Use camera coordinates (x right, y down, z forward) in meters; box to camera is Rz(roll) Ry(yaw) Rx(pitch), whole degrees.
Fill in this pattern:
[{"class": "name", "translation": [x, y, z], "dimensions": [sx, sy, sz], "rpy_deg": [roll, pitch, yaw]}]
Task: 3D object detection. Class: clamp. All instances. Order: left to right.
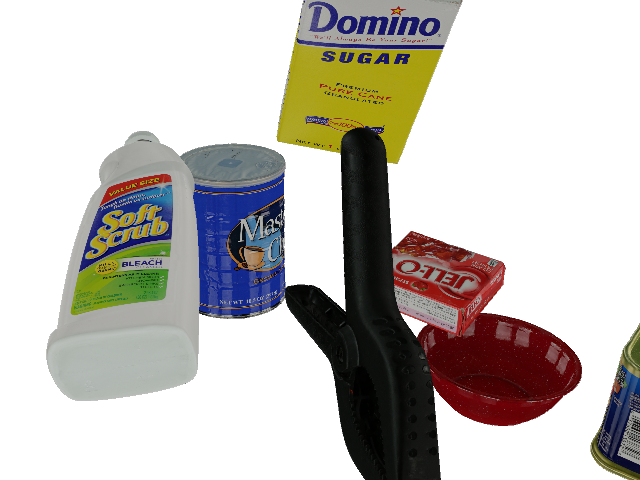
[{"class": "clamp", "translation": [0.028, 0.053, 0.596], "dimensions": [0.036, 0.210, 0.165], "rpy_deg": [-3, -44, -19]}]

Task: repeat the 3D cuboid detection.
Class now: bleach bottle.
[{"class": "bleach bottle", "translation": [-0.143, 0.002, 0.802], "dimensions": [0.102, 0.068, 0.251], "rpy_deg": [-8, 41, -2]}]

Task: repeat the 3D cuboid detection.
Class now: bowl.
[{"class": "bowl", "translation": [0.171, 0.133, 1.047], "dimensions": [0.162, 0.055, 0.162], "rpy_deg": [5, 26, -2]}]

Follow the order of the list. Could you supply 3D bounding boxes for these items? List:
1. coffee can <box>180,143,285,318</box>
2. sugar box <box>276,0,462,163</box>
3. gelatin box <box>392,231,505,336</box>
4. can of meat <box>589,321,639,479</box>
[{"class": "coffee can", "translation": [-0.085, -0.010, 1.023], "dimensions": [0.103, 0.140, 0.103], "rpy_deg": [0, 24, 0]}, {"class": "sugar box", "translation": [0.027, -0.120, 0.701], "dimensions": [0.093, 0.048, 0.176], "rpy_deg": [10, -27, -4]}, {"class": "gelatin box", "translation": [0.092, 0.032, 0.854], "dimensions": [0.089, 0.030, 0.073], "rpy_deg": [20, 40, 28]}, {"class": "can of meat", "translation": [0.223, 0.095, 0.696], "dimensions": [0.057, 0.084, 0.101], "rpy_deg": [22, 37, 23]}]
